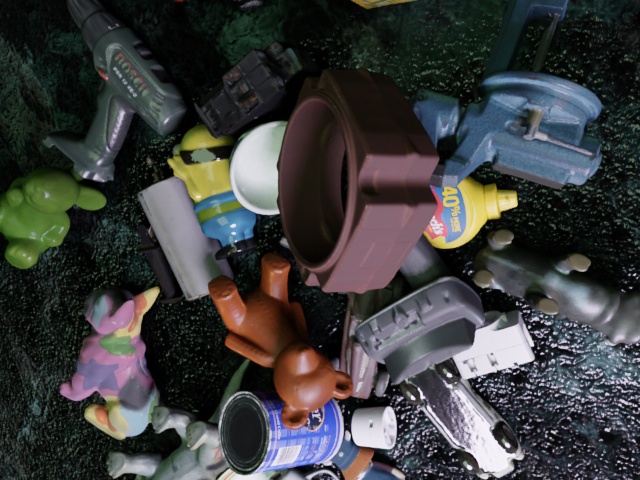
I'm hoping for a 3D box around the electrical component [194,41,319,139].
[{"bbox_3d":[-0.069,-0.181,0.651,0.134,0.115,0.058,-31,94,27],"label":"electrical component"}]

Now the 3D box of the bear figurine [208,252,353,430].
[{"bbox_3d":[-0.049,0.129,0.693,0.196,0.120,0.131,45,149,41],"label":"bear figurine"}]

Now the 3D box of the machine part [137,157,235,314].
[{"bbox_3d":[-0.190,-0.004,0.764,0.079,0.079,0.243,-23,95,24],"label":"machine part"}]

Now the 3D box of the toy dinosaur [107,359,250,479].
[{"bbox_3d":[-0.198,0.342,0.834,0.405,0.192,0.131,-39,53,11],"label":"toy dinosaur"}]

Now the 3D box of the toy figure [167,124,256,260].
[{"bbox_3d":[-0.133,-0.067,0.725,0.089,0.082,0.180,-22,88,6],"label":"toy figure"}]

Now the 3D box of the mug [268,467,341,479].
[{"bbox_3d":[-0.022,0.385,0.802,0.109,0.081,0.107,-42,94,-3],"label":"mug"}]

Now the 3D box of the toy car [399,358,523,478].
[{"bbox_3d":[0.179,0.220,0.698,0.073,0.056,0.201,-40,89,18],"label":"toy car"}]

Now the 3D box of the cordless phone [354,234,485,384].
[{"bbox_3d":[0.089,0.059,0.633,0.146,0.089,0.184,-34,92,25],"label":"cordless phone"}]

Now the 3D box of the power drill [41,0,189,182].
[{"bbox_3d":[-0.308,-0.202,0.762,0.232,0.086,0.207,43,107,3],"label":"power drill"}]

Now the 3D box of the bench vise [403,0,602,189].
[{"bbox_3d":[0.193,-0.162,0.561,0.224,0.128,0.240,20,90,25],"label":"bench vise"}]

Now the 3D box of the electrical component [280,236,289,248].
[{"bbox_3d":[-0.001,-0.001,0.710,0.102,0.045,0.078,30,111,11],"label":"electrical component"}]

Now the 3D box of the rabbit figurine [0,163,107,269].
[{"bbox_3d":[-0.396,-0.050,0.788,0.170,0.159,0.121,-28,95,43],"label":"rabbit figurine"}]

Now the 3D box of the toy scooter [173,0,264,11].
[{"bbox_3d":[-0.122,-0.337,0.652,0.184,0.075,0.135,34,113,13],"label":"toy scooter"}]

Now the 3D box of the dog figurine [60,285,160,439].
[{"bbox_3d":[-0.303,0.177,0.841,0.192,0.108,0.219,37,111,9],"label":"dog figurine"}]

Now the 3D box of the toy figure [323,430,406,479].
[{"bbox_3d":[0.068,0.335,0.768,0.154,0.064,0.057,40,152,12],"label":"toy figure"}]

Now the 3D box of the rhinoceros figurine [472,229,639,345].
[{"bbox_3d":[0.260,0.056,0.595,0.191,0.112,0.073,24,83,27],"label":"rhinoceros figurine"}]

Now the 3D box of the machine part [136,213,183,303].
[{"bbox_3d":[-0.241,0.031,0.800,0.039,0.084,0.138,-18,112,-9],"label":"machine part"}]

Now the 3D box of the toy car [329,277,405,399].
[{"bbox_3d":[0.057,0.126,0.720,0.089,0.053,0.202,13,107,14],"label":"toy car"}]

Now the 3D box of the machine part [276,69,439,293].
[{"bbox_3d":[0.025,-0.060,0.572,0.200,0.087,0.201,115,145,-45],"label":"machine part"}]

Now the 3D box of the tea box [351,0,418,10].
[{"bbox_3d":[0.053,-0.299,0.543,0.068,0.169,0.098,-1,102,19],"label":"tea box"}]
